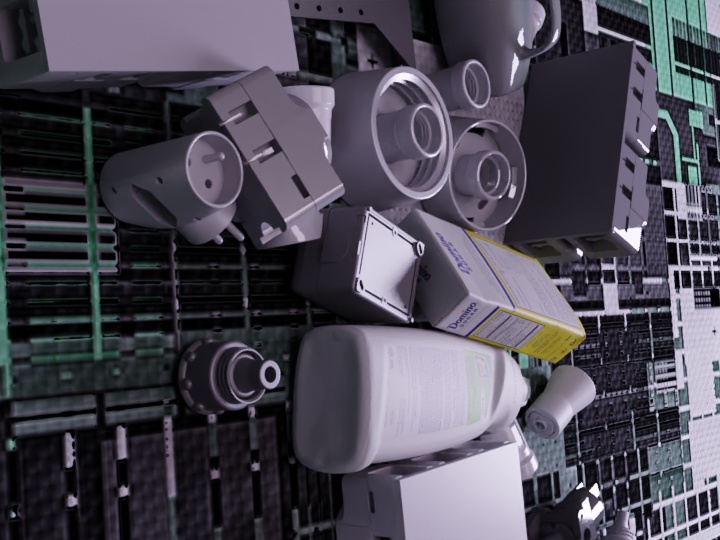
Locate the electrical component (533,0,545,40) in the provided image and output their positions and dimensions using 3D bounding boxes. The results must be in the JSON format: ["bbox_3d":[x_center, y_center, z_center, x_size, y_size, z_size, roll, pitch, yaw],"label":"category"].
[{"bbox_3d":[0.141,-0.217,0.969,0.040,0.040,0.046,41,62,-39],"label":"electrical component"}]

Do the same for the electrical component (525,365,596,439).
[{"bbox_3d":[0.178,0.121,0.967,0.065,0.044,0.044,-40,115,-39],"label":"electrical component"}]

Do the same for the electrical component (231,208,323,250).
[{"bbox_3d":[-0.066,-0.052,0.697,0.079,0.044,0.077,-14,95,-46],"label":"electrical component"}]

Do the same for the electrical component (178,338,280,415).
[{"bbox_3d":[-0.076,0.064,0.655,0.048,0.062,0.048,8,79,-49],"label":"electrical component"}]

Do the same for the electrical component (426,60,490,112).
[{"bbox_3d":[0.077,-0.147,0.876,0.040,0.046,0.040,8,79,-49],"label":"electrical component"}]

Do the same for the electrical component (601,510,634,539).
[{"bbox_3d":[0.250,0.262,1.038,0.035,0.035,0.061,43,52,-38],"label":"electrical component"}]

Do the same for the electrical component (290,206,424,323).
[{"bbox_3d":[0.000,0.000,0.761,0.096,0.061,0.061,31,63,-53],"label":"electrical component"}]

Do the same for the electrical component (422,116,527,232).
[{"bbox_3d":[0.089,-0.079,0.887,0.099,0.064,0.099,-4,97,-39],"label":"electrical component"}]

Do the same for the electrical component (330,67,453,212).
[{"bbox_3d":[0.026,-0.099,0.800,0.108,0.060,0.108,9,79,-49],"label":"electrical component"}]

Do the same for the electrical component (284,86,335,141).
[{"bbox_3d":[-0.037,-0.102,0.742,0.040,0.040,0.046,-5,94,-50],"label":"electrical component"}]

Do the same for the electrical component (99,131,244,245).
[{"bbox_3d":[-0.099,-0.042,0.630,0.079,0.077,0.043,48,51,-35],"label":"electrical component"}]

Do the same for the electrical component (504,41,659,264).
[{"bbox_3d":[0.204,-0.102,0.976,0.060,0.105,0.186,31,62,-43],"label":"electrical component"}]

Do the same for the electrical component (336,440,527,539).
[{"bbox_3d":[0.055,0.183,0.796,0.150,0.062,0.089,-5,89,-50],"label":"electrical component"}]

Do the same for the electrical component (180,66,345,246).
[{"bbox_3d":[-0.056,-0.070,0.649,0.056,0.050,0.089,-35,96,-31],"label":"electrical component"}]

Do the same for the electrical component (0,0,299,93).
[{"bbox_3d":[-0.128,-0.162,0.625,0.186,0.060,0.105,-13,95,-50],"label":"electrical component"}]

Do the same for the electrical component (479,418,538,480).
[{"bbox_3d":[0.122,0.149,0.899,0.040,0.040,0.046,-34,105,-46],"label":"electrical component"}]
